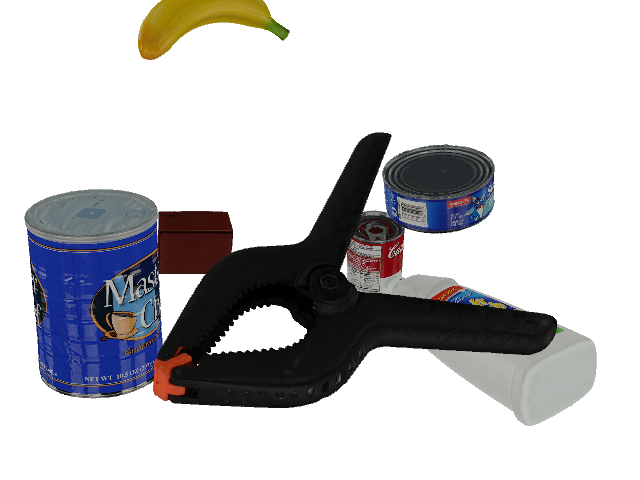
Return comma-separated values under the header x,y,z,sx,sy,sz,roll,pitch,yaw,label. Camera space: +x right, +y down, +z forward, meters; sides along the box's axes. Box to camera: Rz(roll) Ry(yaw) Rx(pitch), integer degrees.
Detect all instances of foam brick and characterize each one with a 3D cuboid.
x,y,z,sx,sy,sz,roll,pitch,yaw,label
-0.135,0.002,1.141,0.078,0.051,0.053,0,25,-10,foam brick

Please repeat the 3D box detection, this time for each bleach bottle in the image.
x,y,z,sx,sy,sz,roll,pitch,yaw,label
0.143,0.090,1.046,0.102,0.068,0.251,-20,29,-31,bleach bottle

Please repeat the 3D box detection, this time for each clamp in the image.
x,y,z,sx,sy,sz,roll,pitch,yaw,label
0.001,0.023,0.572,0.209,0.165,0.036,-19,-33,-22,clamp

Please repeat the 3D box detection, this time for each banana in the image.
x,y,z,sx,sy,sz,roll,pitch,yaw,label
-0.109,-0.212,1.011,0.070,0.037,0.197,46,39,19,banana

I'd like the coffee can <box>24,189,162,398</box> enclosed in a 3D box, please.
x,y,z,sx,sy,sz,roll,pitch,yaw,label
-0.181,0.041,0.863,0.103,0.140,0.103,1,23,-1,coffee can

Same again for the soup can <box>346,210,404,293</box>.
x,y,z,sx,sy,sz,roll,pitch,yaw,label
0.063,0.026,1.258,0.068,0.102,0.068,0,32,0,soup can

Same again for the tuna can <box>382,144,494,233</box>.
x,y,z,sx,sy,sz,roll,pitch,yaw,label
0.092,-0.040,0.824,0.086,0.034,0.086,-5,31,3,tuna can
